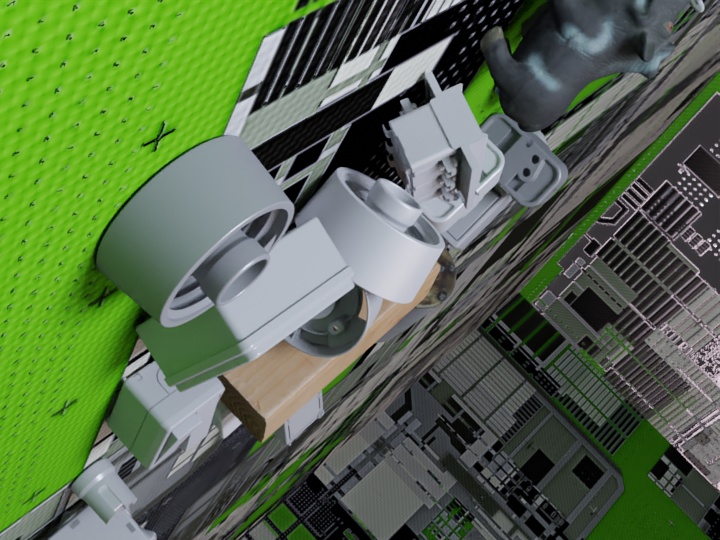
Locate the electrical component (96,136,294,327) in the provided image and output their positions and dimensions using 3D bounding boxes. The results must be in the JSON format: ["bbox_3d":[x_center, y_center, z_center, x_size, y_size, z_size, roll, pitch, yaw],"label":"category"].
[{"bbox_3d":[-0.084,-0.015,0.597,0.108,0.060,0.108,-43,170,-9],"label":"electrical component"}]

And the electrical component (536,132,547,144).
[{"bbox_3d":[0.177,-0.134,1.216,0.065,0.044,0.044,-27,161,-45],"label":"electrical component"}]

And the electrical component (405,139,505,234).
[{"bbox_3d":[0.090,-0.083,1.034,0.095,0.053,0.059,-43,170,-7],"label":"electrical component"}]

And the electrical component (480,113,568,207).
[{"bbox_3d":[0.160,-0.110,1.081,0.053,0.095,0.059,-47,170,18],"label":"electrical component"}]

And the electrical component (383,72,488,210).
[{"bbox_3d":[0.057,-0.090,0.823,0.063,0.078,0.121,-25,169,-1],"label":"electrical component"}]

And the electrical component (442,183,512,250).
[{"bbox_3d":[0.107,-0.066,1.150,0.096,0.061,0.061,-46,170,9],"label":"electrical component"}]

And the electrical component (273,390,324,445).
[{"bbox_3d":[-0.084,0.139,1.221,0.062,0.061,0.096,-40,149,-30],"label":"electrical component"}]

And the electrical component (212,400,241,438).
[{"bbox_3d":[-0.113,0.105,1.015,0.100,0.048,0.099,-41,170,-17],"label":"electrical component"}]

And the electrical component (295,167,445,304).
[{"bbox_3d":[0.013,-0.032,0.796,0.060,0.108,0.108,-54,168,17],"label":"electrical component"}]

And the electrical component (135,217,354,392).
[{"bbox_3d":[-0.077,0.023,0.721,0.109,0.056,0.109,-36,-174,-41],"label":"electrical component"}]

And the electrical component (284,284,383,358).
[{"bbox_3d":[-0.031,0.018,0.847,0.099,0.099,0.064,-48,176,23],"label":"electrical component"}]

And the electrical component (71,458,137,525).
[{"bbox_3d":[-0.224,0.195,0.947,0.040,0.046,0.040,-43,170,-9],"label":"electrical component"}]

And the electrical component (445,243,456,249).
[{"bbox_3d":[0.114,-0.067,1.218,0.076,0.047,0.066,-46,170,10],"label":"electrical component"}]

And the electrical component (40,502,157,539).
[{"bbox_3d":[-0.245,0.265,1.007,0.100,0.099,0.048,-40,-178,-20],"label":"electrical component"}]

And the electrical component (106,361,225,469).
[{"bbox_3d":[-0.153,0.112,0.848,0.062,0.061,0.096,-37,168,-38],"label":"electrical component"}]
